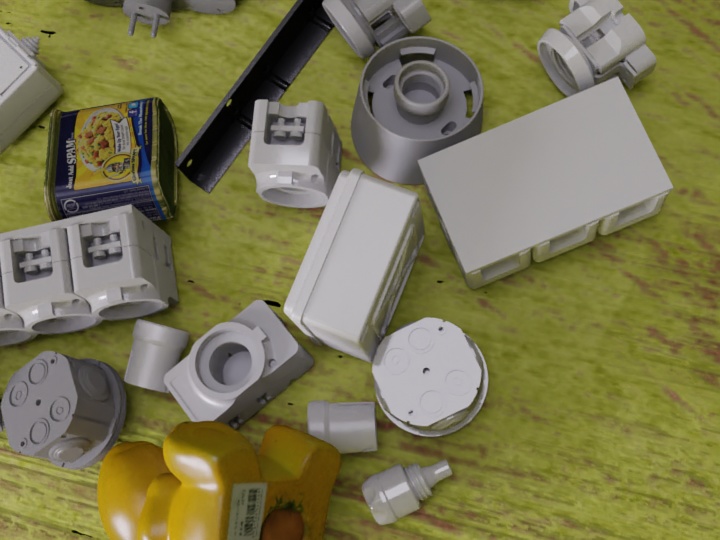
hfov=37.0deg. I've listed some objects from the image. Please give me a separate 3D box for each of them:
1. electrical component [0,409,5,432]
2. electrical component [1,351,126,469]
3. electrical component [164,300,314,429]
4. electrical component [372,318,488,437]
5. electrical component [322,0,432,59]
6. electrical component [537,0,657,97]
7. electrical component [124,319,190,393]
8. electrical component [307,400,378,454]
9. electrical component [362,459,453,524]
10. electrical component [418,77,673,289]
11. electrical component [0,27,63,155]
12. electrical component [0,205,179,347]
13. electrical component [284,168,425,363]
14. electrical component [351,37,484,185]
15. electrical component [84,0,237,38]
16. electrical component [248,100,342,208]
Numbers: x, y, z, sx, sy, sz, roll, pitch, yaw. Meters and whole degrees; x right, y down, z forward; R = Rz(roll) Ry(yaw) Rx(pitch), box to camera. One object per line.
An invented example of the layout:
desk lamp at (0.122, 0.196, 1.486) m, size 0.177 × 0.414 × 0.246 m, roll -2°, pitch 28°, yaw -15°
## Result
electrical component at (-0.293, 0.090, 0.782) m, size 0.042 × 0.081 × 0.063 m, roll -23°, pitch 52°, yaw 3°
electrical component at (-0.211, 0.099, 0.766) m, size 0.080 × 0.051 × 0.080 m, roll -11°, pitch 68°, yaw 28°
electrical component at (-0.086, 0.070, 0.760) m, size 0.089 × 0.055 × 0.050 m, roll -39°, pitch 70°, yaw -2°
electrical component at (0.048, 0.073, 0.744) m, size 0.080 × 0.051 × 0.080 m, roll -2°, pitch 76°, yaw 8°
electrical component at (0.009, -0.197, 0.810) m, size 0.057 × 0.058 × 0.078 m, roll -37°, pitch 52°, yaw 3°
electrical component at (0.167, -0.160, 0.780) m, size 0.057 × 0.058 × 0.078 m, roll -34°, pitch 74°, yaw -4°
electrical component at (-0.149, 0.063, 0.782) m, size 0.040 × 0.040 × 0.046 m, roll 14°, pitch 84°, yaw 11°
electrical component at (-0.012, 0.110, 0.750) m, size 0.046 × 0.040 × 0.040 m, roll -4°, pitch 76°, yaw 2°
electrical component at (0.034, 0.148, 0.737) m, size 0.061 × 0.035 × 0.035 m, roll -26°, pitch 74°, yaw -1°
electrical component at (0.128, -0.058, 0.758) m, size 0.150 × 0.061 × 0.089 m, roll -23°, pitch 75°, yaw 3°
electrical component at (-0.281, -0.143, 0.840) m, size 0.062 × 0.061 × 0.096 m, roll 43°, pitch 86°, yaw 15°
electrical component at (-0.218, 0.010, 0.778) m, size 0.150 × 0.089 × 0.061 m, roll -12°, pitch 75°, yaw 5°
electrical component at (0.000, 0.000, 0.739) m, size 0.056 × 0.108 × 0.108 m, roll 21°, pitch 80°, yaw 10°
electrical component at (0.043, -0.120, 0.798) m, size 0.099 × 0.064 × 0.099 m, roll 1°, pitch 66°, yaw -1°
electrical component at (-0.165, -0.217, 0.845) m, size 0.138 × 0.052 × 0.073 m, roll 6°, pitch 78°, yaw 9°
electrical component at (-0.045, -0.079, 0.774) m, size 0.050 × 0.089 × 0.055 m, roll 3°, pitch 77°, yaw 9°
